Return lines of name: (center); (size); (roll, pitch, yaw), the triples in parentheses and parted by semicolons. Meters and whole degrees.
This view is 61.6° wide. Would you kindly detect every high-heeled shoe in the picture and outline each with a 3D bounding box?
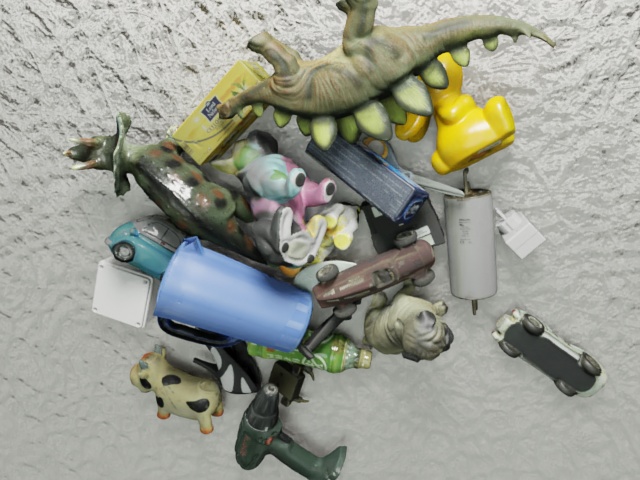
high-heeled shoe: (-0.152, 0.175, 0.992); (0.145, 0.086, 0.248); (20, 114, 4)

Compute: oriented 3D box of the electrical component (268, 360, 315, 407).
electrical component: (-0.054, 0.268, 1.019); (0.078, 0.045, 0.102); (23, 108, 34)

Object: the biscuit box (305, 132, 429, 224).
biscuit box: (0.071, -0.106, 0.837); (0.203, 0.059, 0.062); (43, 111, 26)

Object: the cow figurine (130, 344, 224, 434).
cow figurine: (-0.283, 0.283, 1.041); (0.195, 0.085, 0.127); (14, 116, 16)

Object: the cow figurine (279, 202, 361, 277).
cow figurine: (-0.004, -0.004, 0.914); (0.167, 0.098, 0.068); (-35, 101, 37)

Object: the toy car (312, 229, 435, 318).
toy car: (0.087, 0.058, 0.852); (0.202, 0.053, 0.089); (-23, 110, 4)

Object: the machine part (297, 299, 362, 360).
machine part: (0.017, 0.146, 0.924); (0.139, 0.084, 0.039); (-44, 93, -9)

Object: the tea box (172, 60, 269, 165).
tea box: (-0.149, -0.206, 0.874); (0.068, 0.098, 0.169); (45, 107, -4)

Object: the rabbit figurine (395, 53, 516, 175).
rabbit figurine: (0.197, -0.195, 0.818); (0.162, 0.122, 0.173); (-25, 86, 26)

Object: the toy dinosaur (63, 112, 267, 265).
toy dinosaur: (-0.220, -0.071, 0.876); (0.405, 0.192, 0.131); (37, 111, 0)

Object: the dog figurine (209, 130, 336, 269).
dog figurine: (-0.088, -0.071, 0.848); (0.219, 0.108, 0.191); (24, 104, 42)

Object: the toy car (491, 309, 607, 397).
toy car: (0.385, 0.191, 0.905); (0.202, 0.056, 0.073); (35, 115, 1)

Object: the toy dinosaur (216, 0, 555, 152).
toy dinosaur: (0.065, -0.239, 0.742); (0.472, 0.105, 0.198); (-17, 109, 18)

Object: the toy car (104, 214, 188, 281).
toy car: (-0.292, 0.009, 0.962); (0.161, 0.109, 0.103); (30, 92, -7)

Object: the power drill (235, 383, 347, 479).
power drill: (-0.057, 0.382, 1.011); (0.207, 0.086, 0.232); (26, 125, -6)

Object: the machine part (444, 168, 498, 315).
machine part: (0.243, 0.006, 0.867); (0.079, 0.079, 0.243); (-4, 105, 12)

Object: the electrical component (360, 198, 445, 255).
electrical component: (0.141, -0.018, 0.891); (0.115, 0.058, 0.134); (-18, 101, 17)

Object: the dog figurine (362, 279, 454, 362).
dog figurine: (0.129, 0.155, 0.873); (0.121, 0.190, 0.172); (36, 110, 0)
